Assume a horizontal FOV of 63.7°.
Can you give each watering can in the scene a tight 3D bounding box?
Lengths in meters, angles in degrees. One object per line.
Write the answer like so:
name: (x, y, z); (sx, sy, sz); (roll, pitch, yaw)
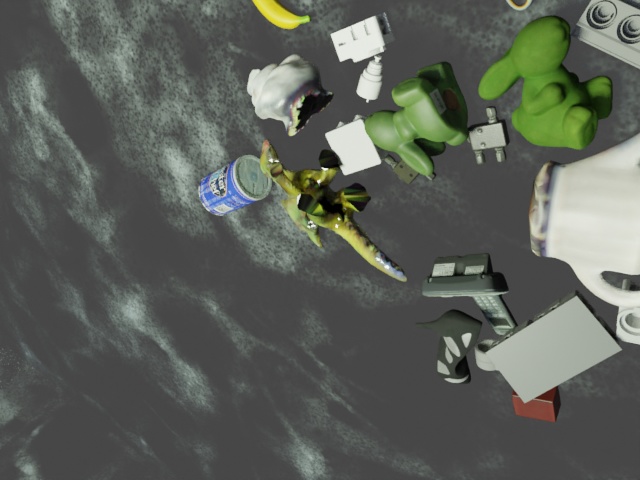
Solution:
watering can: (0.425, -0.072, 0.741); (0.225, 0.105, 0.343); (11, 109, 31)

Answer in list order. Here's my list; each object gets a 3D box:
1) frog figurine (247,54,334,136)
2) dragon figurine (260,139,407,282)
frog figurine: (-0.075, -0.288, 0.961); (0.161, 0.122, 0.136); (41, 101, 19)
dragon figurine: (0.003, -0.053, 1.048); (0.412, 0.123, 0.239); (52, 165, 8)
